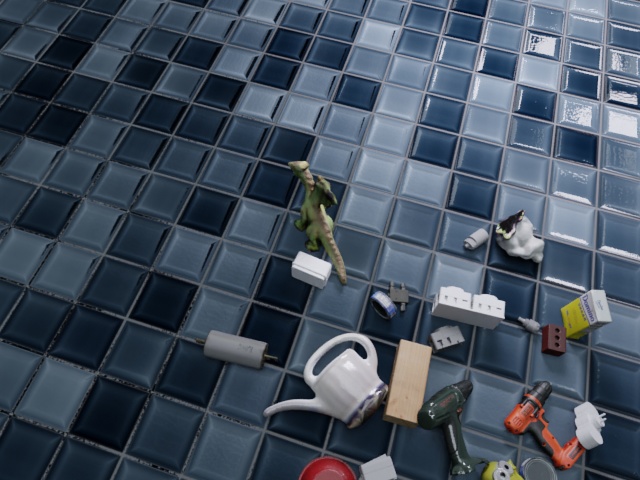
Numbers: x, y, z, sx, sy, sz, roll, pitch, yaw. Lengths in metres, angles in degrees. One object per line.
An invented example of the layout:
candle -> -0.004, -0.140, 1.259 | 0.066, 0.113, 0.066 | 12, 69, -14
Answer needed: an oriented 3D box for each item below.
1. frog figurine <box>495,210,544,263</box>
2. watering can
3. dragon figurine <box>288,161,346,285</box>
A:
frog figurine -> 0.647, -0.001, 1.653 | 0.158, 0.121, 0.140 | 43, 54, -19
watering can -> 0.035, 0.414, 1.392 | 0.351, 0.102, 0.227 | -41, 69, -17
dragon figurine -> 0.005, -0.080, 1.591 | 0.123, 0.237, 0.417 | -22, 62, -17
